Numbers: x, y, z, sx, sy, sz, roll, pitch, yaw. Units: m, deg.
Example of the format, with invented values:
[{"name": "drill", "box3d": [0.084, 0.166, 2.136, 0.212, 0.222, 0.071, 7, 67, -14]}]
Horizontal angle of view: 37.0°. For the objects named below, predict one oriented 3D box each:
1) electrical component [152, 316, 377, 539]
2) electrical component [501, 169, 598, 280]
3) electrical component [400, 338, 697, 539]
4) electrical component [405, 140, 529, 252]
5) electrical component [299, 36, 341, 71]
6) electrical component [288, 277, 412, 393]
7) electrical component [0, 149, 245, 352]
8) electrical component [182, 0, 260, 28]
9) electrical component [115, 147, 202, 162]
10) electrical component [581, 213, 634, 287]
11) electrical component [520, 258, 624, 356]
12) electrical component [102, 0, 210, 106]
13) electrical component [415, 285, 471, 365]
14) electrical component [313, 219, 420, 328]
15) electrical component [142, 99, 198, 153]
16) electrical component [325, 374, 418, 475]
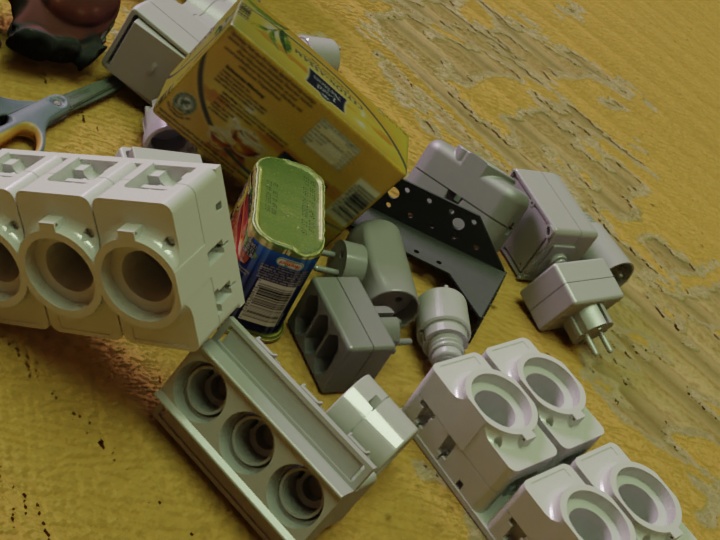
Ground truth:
[{"name": "electrical component", "box3d": [-0.052, 0.096, 0.625, 0.121, 0.078, 0.063, 44, 16, 17]}, {"name": "electrical component", "box3d": [0.161, -0.034, 0.937, 0.061, 0.061, 0.096, 3, 45, -33]}, {"name": "electrical component", "box3d": [0.126, 0.136, 0.713, 0.105, 0.060, 0.186, -11, 53, -43]}, {"name": "electrical component", "box3d": [0.091, -0.066, 0.905, 0.095, 0.059, 0.054, 36, 10, 19]}, {"name": "electrical component", "box3d": [-0.054, -0.196, 0.990, 0.078, 0.040, 0.040, -2, 48, -38]}, {"name": "electrical component", "box3d": [0.002, 0.044, 0.743, 0.077, 0.047, 0.065, 0, 46, -36]}, {"name": "electrical component", "box3d": [-0.151, -0.012, 0.607, 0.150, 0.089, 0.061, 6, 31, 22]}, {"name": "electrical component", "box3d": [-0.121, -0.204, 0.941, 0.074, 0.052, 0.138, 33, 36, 2]}, {"name": "electrical component", "box3d": [-0.131, -0.034, 0.725, 0.062, 0.061, 0.096, 3, 44, -33]}, {"name": "electrical component", "box3d": [0.206, -0.021, 0.970, 0.043, 0.043, 0.081, -1, 47, -37]}, {"name": "electrical component", "box3d": [0.183, 0.036, 0.885, 0.066, 0.047, 0.076, -6, 62, -40]}, {"name": "electrical component", "box3d": [-0.146, -0.162, 0.852, 0.096, 0.061, 0.061, 40, 33, -3]}, {"name": "electrical component", "box3d": [0.061, 0.048, 0.787, 0.040, 0.040, 0.078, 18, 38, -18]}, {"name": "electrical component", "box3d": [0.000, 0.000, 0.795, 0.079, 0.044, 0.077, 13, 40, -24]}, {"name": "electrical component", "box3d": [-0.146, -0.105, 0.818, 0.040, 0.040, 0.046, 11, 36, -26]}, {"name": "electrical component", "box3d": [0.003, 0.101, 0.671, 0.047, 0.055, 0.055, 44, 37, 10]}]
